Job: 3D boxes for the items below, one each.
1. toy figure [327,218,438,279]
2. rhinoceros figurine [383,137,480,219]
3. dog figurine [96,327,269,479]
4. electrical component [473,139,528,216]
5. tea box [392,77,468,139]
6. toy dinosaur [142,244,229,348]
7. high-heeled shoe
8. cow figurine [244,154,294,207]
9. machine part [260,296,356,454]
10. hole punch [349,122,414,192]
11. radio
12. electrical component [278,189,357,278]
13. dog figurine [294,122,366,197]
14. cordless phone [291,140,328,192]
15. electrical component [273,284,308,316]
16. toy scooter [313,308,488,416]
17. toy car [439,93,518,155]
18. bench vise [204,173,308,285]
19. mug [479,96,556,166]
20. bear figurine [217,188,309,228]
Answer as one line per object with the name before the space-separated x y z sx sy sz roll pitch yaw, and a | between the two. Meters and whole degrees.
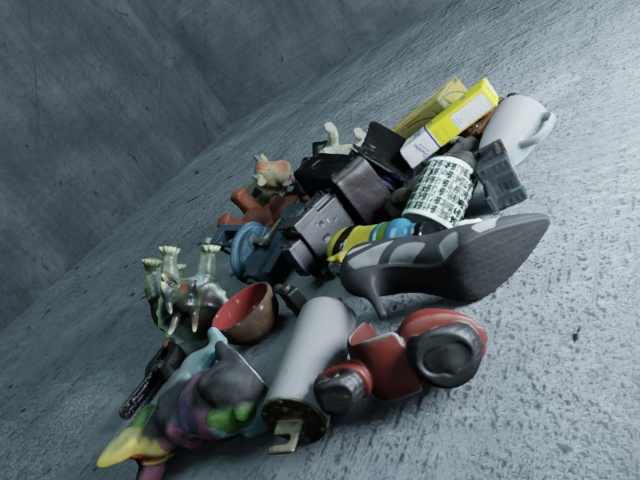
toy figure | 0.089 0.012 0.774 0.180 0.082 0.089 -18 32 42
rhinoceros figurine | 0.192 -0.093 0.867 0.190 0.073 0.112 -39 11 -5
dog figurine | -0.167 0.232 0.672 0.219 0.108 0.192 -45 25 -12
electrical component | 0.248 -0.082 0.741 0.048 0.074 0.119 -27 19 24
tea box | 0.215 -0.235 1.070 0.098 0.068 0.169 -50 9 -35
toy dinosaur | -0.278 0.120 1.042 0.405 0.131 0.192 148 123 -60
high-heeled shoe | 0.140 0.010 0.660 0.249 0.086 0.145 -27 31 8
cow figurine | -0.125 -0.134 1.280 0.195 0.127 0.085 -32 49 53
machine part | -0.008 0.148 0.640 0.079 0.079 0.243 -24 23 28
hole punch | 0.111 -0.142 1.013 0.092 0.142 0.116 -47 17 43
radio | 0.042 -0.090 0.991 0.073 0.131 0.230 -42 22 -11
electrical component | -0.002 -0.003 0.897 0.134 0.114 0.058 -47 19 -27
dog figurine | 0.043 -0.146 1.194 0.190 0.172 0.121 120 169 -52
cordless phone | -0.016 -0.147 1.303 0.184 0.088 0.147 -53 25 -13
electrical component | -0.036 0.093 0.813 0.021 0.063 0.094 -43 23 -18
toy scooter | 0.083 0.118 0.570 0.184 0.075 0.135 -23 4 13
toy car | 0.292 -0.208 0.975 0.202 0.053 0.089 -49 21 -28
bench vise | -0.122 -0.005 1.051 0.241 0.128 0.223 4 61 33
mug | 0.302 -0.156 0.826 0.107 0.080 0.110 -54 31 -16
bear figurine | -0.112 -0.059 1.176 0.196 0.132 0.120 -20 39 47
